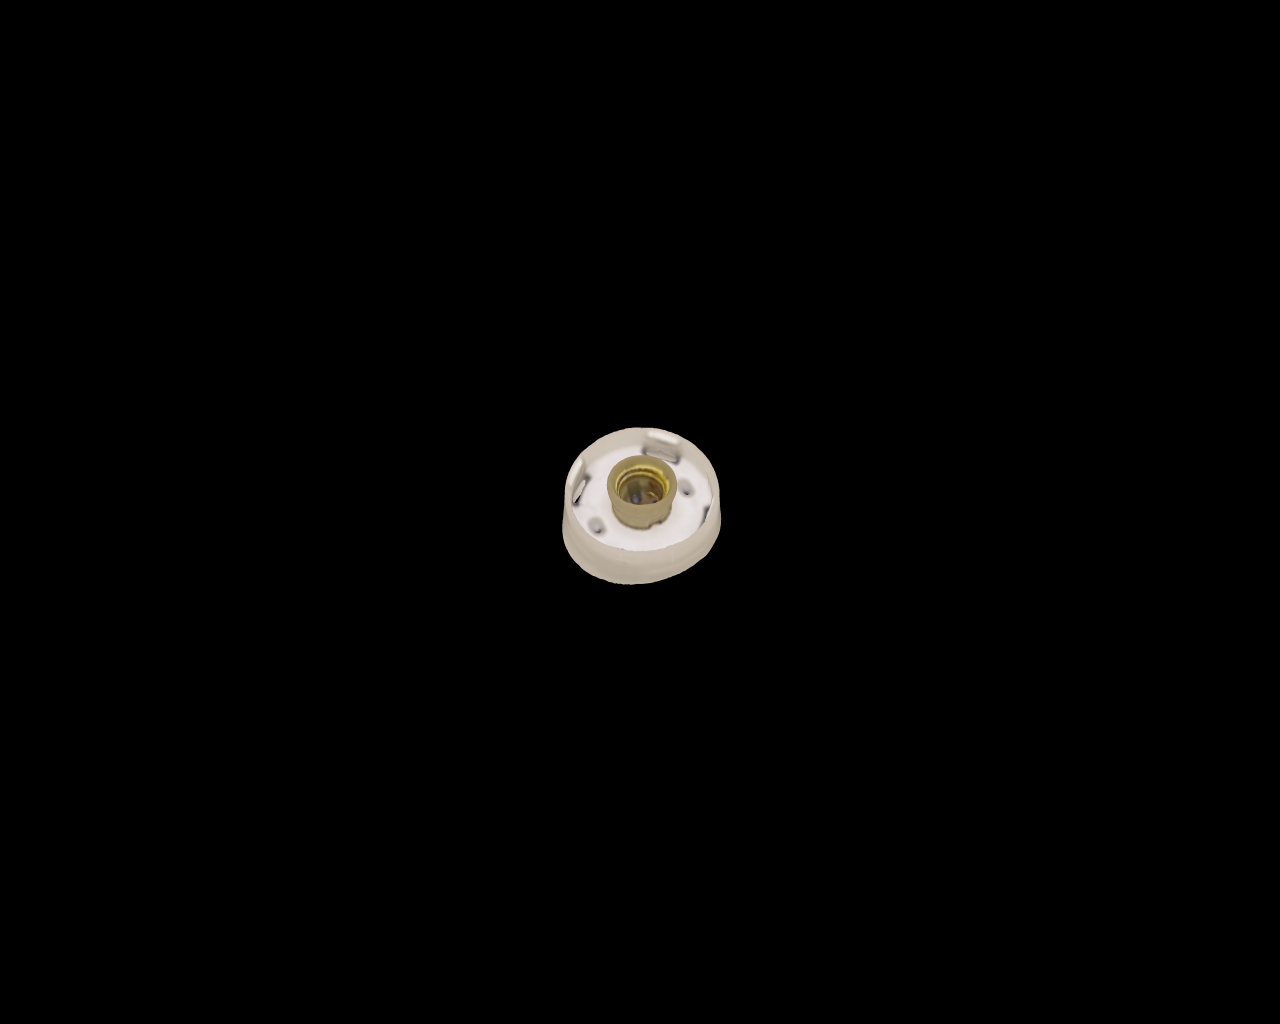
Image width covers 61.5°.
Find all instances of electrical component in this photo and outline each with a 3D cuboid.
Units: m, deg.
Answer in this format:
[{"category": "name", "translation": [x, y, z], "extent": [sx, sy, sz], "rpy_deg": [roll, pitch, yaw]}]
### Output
[{"category": "electrical component", "translation": [0.001, -0.003, 0.650], "extent": [0.099, 0.099, 0.064], "rpy_deg": [0, -32, 0]}]
